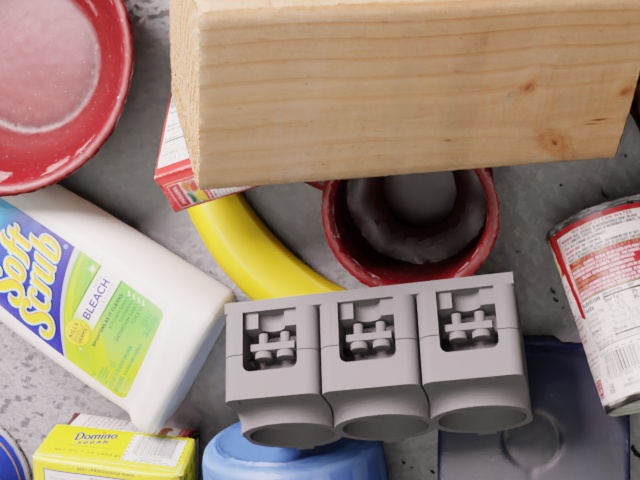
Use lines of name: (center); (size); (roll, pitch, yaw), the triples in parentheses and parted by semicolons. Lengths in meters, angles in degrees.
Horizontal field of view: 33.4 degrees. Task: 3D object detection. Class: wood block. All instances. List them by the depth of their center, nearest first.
wood block: (0.037, -0.091, 0.503); (0.206, 0.091, 0.090); (-5, 128, -13)

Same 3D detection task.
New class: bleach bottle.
bleach bottle: (-0.182, 0.012, 0.661); (0.251, 0.068, 0.103); (30, 108, 4)

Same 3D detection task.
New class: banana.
banana: (-0.010, 0.019, 0.641); (0.198, 0.037, 0.069); (29, 92, 1)

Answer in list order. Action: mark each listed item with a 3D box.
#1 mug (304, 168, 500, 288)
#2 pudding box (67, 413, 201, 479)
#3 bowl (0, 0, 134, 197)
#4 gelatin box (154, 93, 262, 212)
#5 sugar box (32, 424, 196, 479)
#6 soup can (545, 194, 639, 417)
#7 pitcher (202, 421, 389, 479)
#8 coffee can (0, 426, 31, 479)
mug: (0.042, -0.028, 0.589); (0.117, 0.081, 0.093); (16, 109, 7)
pudding box: (-0.128, 0.177, 0.710); (0.090, 0.039, 0.113); (7, 110, 8)
bowl: (-0.179, -0.107, 0.620); (0.162, 0.055, 0.162); (1, 96, 8)
gelatin box: (-0.049, -0.062, 0.596); (0.073, 0.089, 0.030); (-16, 130, 15)
sugar box: (-0.125, 0.206, 0.673); (0.093, 0.048, 0.176); (5, 114, 8)
soup can: (0.167, 0.035, 0.565); (0.069, 0.068, 0.102); (-20, 71, 17)
pitcher: (-0.012, 0.231, 0.662); (0.149, 0.145, 0.243); (-7, 101, 1)
coffee can: (-0.264, 0.183, 0.687); (0.103, 0.140, 0.103); (3, 107, 11)
